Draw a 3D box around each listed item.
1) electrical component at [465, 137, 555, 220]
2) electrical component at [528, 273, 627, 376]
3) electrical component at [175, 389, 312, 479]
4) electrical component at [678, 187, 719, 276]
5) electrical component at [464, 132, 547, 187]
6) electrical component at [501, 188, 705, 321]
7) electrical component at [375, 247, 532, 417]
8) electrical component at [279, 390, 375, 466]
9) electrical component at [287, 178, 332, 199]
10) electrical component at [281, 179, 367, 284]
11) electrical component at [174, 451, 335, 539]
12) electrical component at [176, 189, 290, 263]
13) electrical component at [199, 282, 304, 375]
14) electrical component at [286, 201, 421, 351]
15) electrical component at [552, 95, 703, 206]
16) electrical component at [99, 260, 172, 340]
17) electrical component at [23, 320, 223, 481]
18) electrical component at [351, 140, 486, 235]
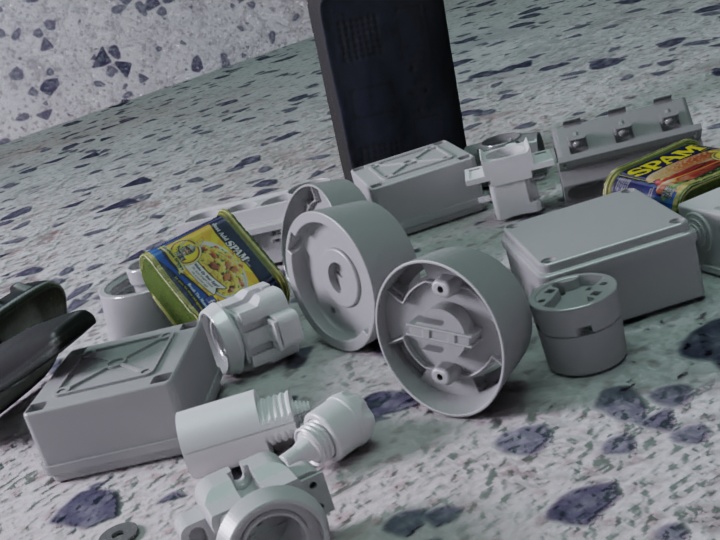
[{"bbox_3d":[0.139,-0.082,0.985,0.081,0.063,0.042,-13,19,10],"label":"electrical component"},{"bbox_3d":[0.137,0.034,0.672,0.055,0.047,0.055,-15,18,5],"label":"electrical component"},{"bbox_3d":[-0.069,0.098,0.670,0.081,0.043,0.043,-17,18,-1],"label":"electrical component"},{"bbox_3d":[0.281,-0.032,0.742,0.100,0.048,0.100,-21,18,-16],"label":"electrical component"},{"bbox_3d":[0.144,-0.106,1.082,0.077,0.044,0.079,-10,20,20],"label":"electrical component"},{"bbox_3d":[0.167,-0.007,0.752,0.109,0.056,0.108,-17,18,-2],"label":"electrical component"},{"bbox_3d":[0.056,0.036,0.662,0.099,0.099,0.064,-4,16,33],"label":"electrical component"},{"bbox_3d":[-0.022,0.099,0.640,0.061,0.035,0.035,-31,23,-32],"label":"electrical component"},{"bbox_3d":[-0.036,-0.048,1.015,0.043,0.077,0.079,-14,18,7],"label":"electrical component"},{"bbox_3d":[-0.027,-0.027,0.922,0.064,0.099,0.099,-18,17,-26],"label":"electrical component"},{"bbox_3d":[-0.048,0.129,0.538,0.078,0.058,0.057,-21,16,-17],"label":"electrical component"},{"bbox_3d":[-0.110,-0.034,1.060,0.121,0.063,0.078,-11,19,15],"label":"electrical component"},{"bbox_3d":[-0.086,0.045,0.817,0.057,0.058,0.078,-22,19,-24],"label":"electrical component"},{"bbox_3d":[0.000,0.000,0.804,0.060,0.108,0.108,-21,18,-33],"label":"electrical component"},{"bbox_3d":[0.235,-0.106,0.953,0.121,0.063,0.078,-13,-23,9],"label":"electrical component"},{"bbox_3d":[-0.181,0.020,0.965,0.108,0.060,0.108,-15,18,5],"label":"electrical component"},{"bbox_3d":[-0.162,0.089,0.754,0.109,0.056,0.108,-14,18,8],"label":"electrical component"},{"bbox_3d":[0.056,-0.081,1.067,0.109,0.056,0.108,-18,18,-6],"label":"electrical component"}]
